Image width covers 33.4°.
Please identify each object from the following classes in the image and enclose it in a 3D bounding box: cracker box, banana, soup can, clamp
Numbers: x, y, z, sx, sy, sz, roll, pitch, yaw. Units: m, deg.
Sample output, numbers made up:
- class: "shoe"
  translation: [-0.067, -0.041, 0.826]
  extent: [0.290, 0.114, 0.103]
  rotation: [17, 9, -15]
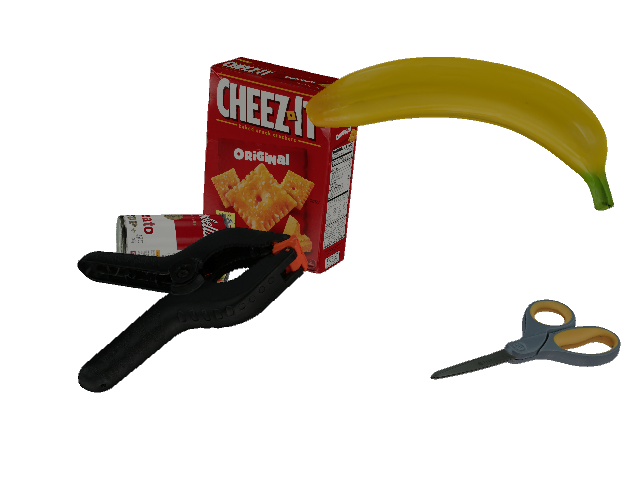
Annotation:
- class: "cracker box"
  translation: [-0.049, -0.085, 1.213]
  extent: [0.164, 0.214, 0.072]
  rotation: [17, 26, 25]
- class: "banana"
  translation: [0.093, -0.079, 0.655]
  extent: [0.198, 0.069, 0.037]
  rotation: [16, -17, 4]
- class: "soup can"
  translation: [-0.142, 0.009, 1.023]
  extent: [0.102, 0.068, 0.069]
  rotation: [-1, 0, -16]
- class: "clamp"
  translation: [-0.094, 0.042, 0.730]
  extent: [0.171, 0.120, 0.039]
  rotation: [-13, -38, 13]

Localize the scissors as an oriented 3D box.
- class: "scissors"
  translation: [0.166, 0.085, 0.925]
  extent: [0.201, 0.016, 0.096]
  rotation: [-1, 31, -22]
